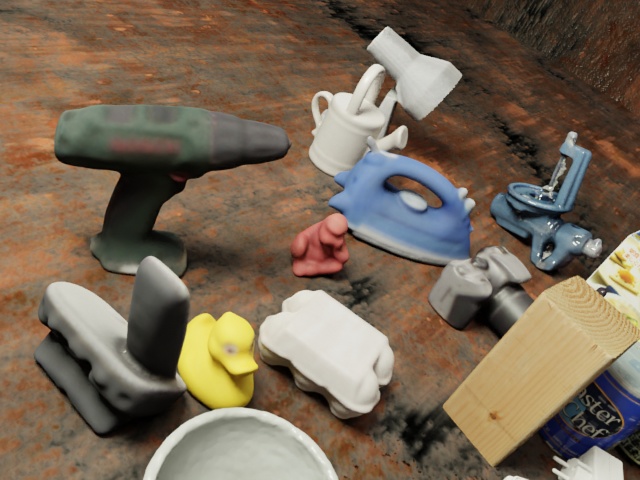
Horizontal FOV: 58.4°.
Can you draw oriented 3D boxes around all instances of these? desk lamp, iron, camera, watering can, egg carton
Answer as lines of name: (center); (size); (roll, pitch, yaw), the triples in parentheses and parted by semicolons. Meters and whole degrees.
desk lamp: (0.135, -0.280, 1.096); (0.203, 0.213, 0.118); (28, 35, 1)
iron: (0.150, -0.058, 0.893); (0.258, 0.141, 0.118); (22, 36, -8)
camera: (0.256, 0.083, 0.823); (0.144, 0.100, 0.136); (-9, 49, -40)
watering can: (0.068, -0.206, 0.977); (0.173, 0.194, 0.101); (22, 36, -7)
egg carton: (0.009, 0.124, 0.637); (0.150, 0.069, 0.107); (34, 36, 9)

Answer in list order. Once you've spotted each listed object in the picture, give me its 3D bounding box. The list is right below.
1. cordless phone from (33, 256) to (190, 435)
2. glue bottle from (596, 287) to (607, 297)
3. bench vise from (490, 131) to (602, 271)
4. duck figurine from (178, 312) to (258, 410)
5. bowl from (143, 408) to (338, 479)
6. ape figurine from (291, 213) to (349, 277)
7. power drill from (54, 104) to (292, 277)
cordless phone: (-0.170, 0.063, 0.495); (0.147, 0.185, 0.094); (38, 37, 14)
glue bottle: (0.315, 0.123, 0.750); (0.037, 0.173, 0.078); (38, 37, 15)
bench vise: (0.435, -0.068, 1.025); (0.207, 0.219, 0.122); (40, 37, 16)
duck figurine: (-0.096, 0.108, 0.574); (0.078, 0.086, 0.104); (-8, 49, -39)
bowl: (-0.066, 0.225, 0.457); (0.168, 0.074, 0.167); (18, 37, -14)
ape figurine: (0.007, 0.003, 0.767); (0.078, 0.092, 0.076); (29, 35, 1)
power drill: (-0.168, -0.057, 0.625); (0.230, 0.208, 0.075); (8, 40, -25)
